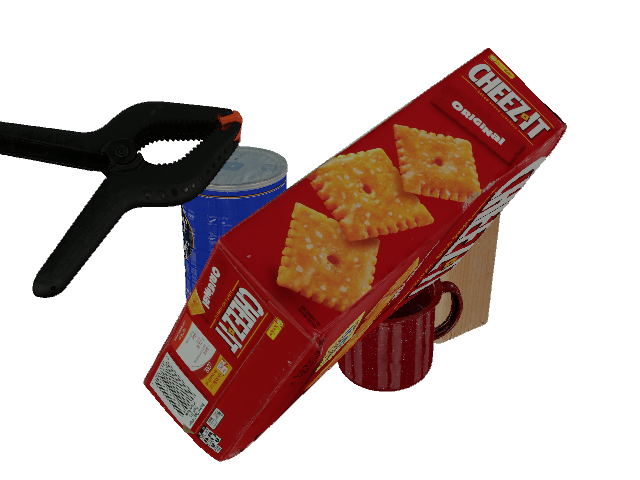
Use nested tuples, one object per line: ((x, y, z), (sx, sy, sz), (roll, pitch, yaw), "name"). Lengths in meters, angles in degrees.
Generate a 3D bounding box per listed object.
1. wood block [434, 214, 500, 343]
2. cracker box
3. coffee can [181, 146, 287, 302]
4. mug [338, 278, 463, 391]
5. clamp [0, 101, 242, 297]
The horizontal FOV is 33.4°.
((0.125, -0.011, 1.109), (0.090, 0.206, 0.090), (21, 25, 40), "wood block")
((0.019, 0.010, 0.575), (0.213, 0.072, 0.164), (-37, -12, -35), "cracker box")
((-0.082, -0.008, 1.025), (0.103, 0.140, 0.103), (0, 25, 0), "coffee can")
((0.065, 0.067, 0.889), (0.117, 0.081, 0.093), (-15, 36, -18), "mug")
((-0.151, -0.047, 0.806), (0.209, 0.165, 0.036), (-16, -29, -19), "clamp")
